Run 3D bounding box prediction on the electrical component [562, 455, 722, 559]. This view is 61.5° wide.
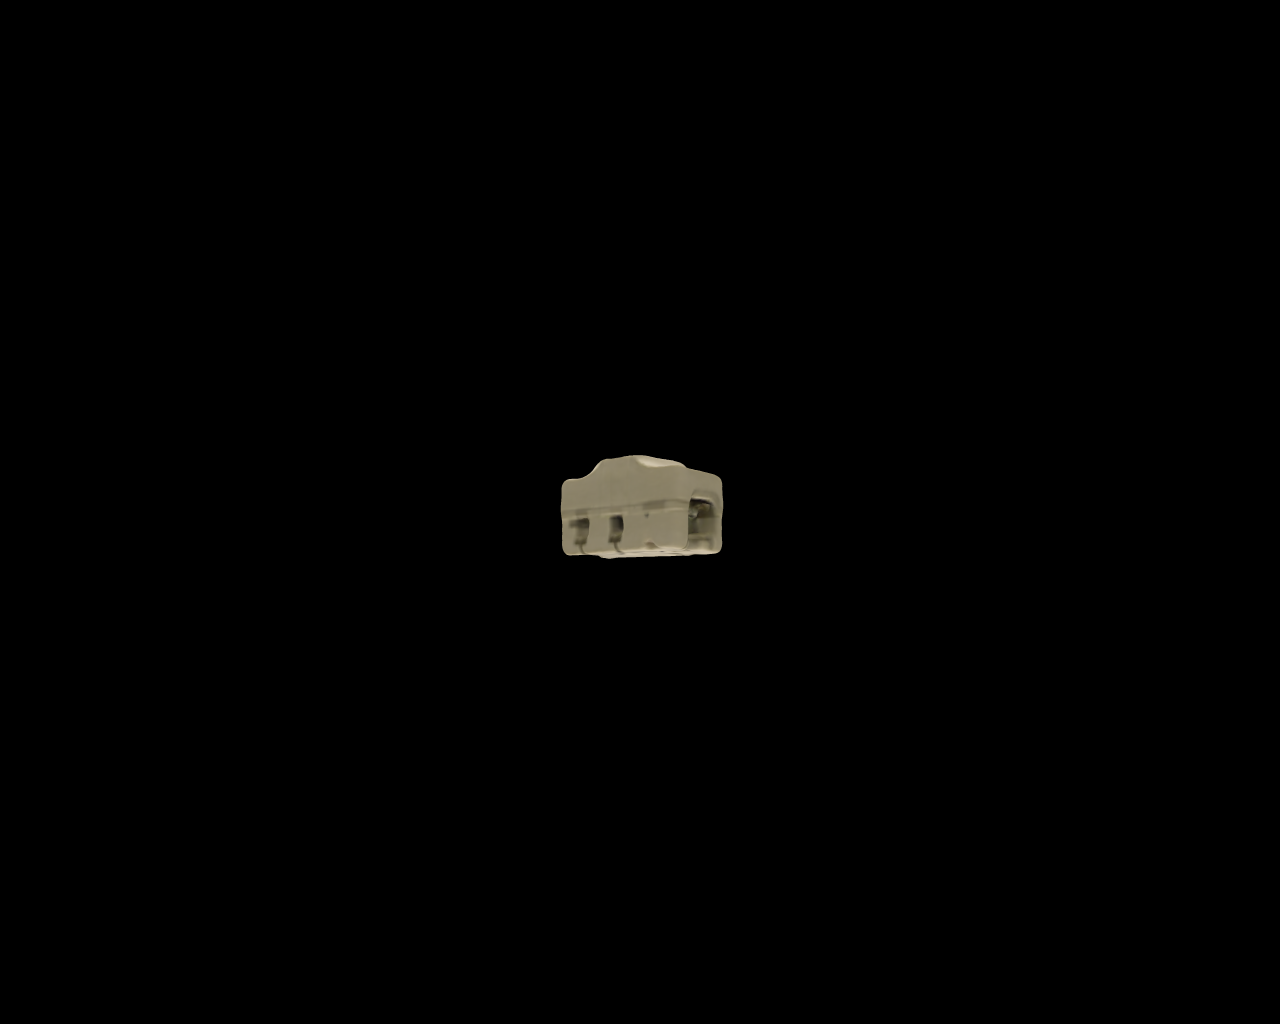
[{"bbox_3d":[0.001,-0.003,0.650,0.089,0.055,0.050,-5,-9,36],"label":"electrical component"}]
